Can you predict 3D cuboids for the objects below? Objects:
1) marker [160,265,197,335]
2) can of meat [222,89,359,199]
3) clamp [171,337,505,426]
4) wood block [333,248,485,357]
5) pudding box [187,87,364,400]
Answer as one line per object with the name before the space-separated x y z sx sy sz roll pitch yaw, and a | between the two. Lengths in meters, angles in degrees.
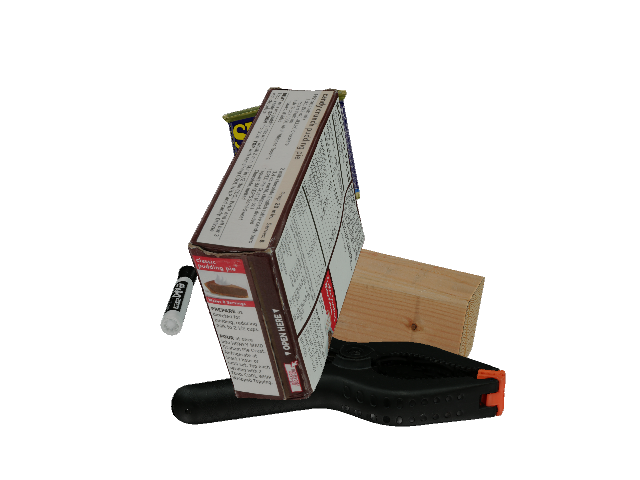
marker | -0.132 0.054 1.004 0.020 0.020 0.121 0 22 1
can of meat | -0.022 -0.066 0.829 0.102 0.084 0.057 -7 5 41
clamp | 0.020 0.088 0.731 0.210 0.036 0.164 3 18 8
wood block | 0.062 0.070 1.158 0.206 0.091 0.090 13 22 17
pudding box | -0.014 0.000 0.469 0.039 0.090 0.113 1 41 17
